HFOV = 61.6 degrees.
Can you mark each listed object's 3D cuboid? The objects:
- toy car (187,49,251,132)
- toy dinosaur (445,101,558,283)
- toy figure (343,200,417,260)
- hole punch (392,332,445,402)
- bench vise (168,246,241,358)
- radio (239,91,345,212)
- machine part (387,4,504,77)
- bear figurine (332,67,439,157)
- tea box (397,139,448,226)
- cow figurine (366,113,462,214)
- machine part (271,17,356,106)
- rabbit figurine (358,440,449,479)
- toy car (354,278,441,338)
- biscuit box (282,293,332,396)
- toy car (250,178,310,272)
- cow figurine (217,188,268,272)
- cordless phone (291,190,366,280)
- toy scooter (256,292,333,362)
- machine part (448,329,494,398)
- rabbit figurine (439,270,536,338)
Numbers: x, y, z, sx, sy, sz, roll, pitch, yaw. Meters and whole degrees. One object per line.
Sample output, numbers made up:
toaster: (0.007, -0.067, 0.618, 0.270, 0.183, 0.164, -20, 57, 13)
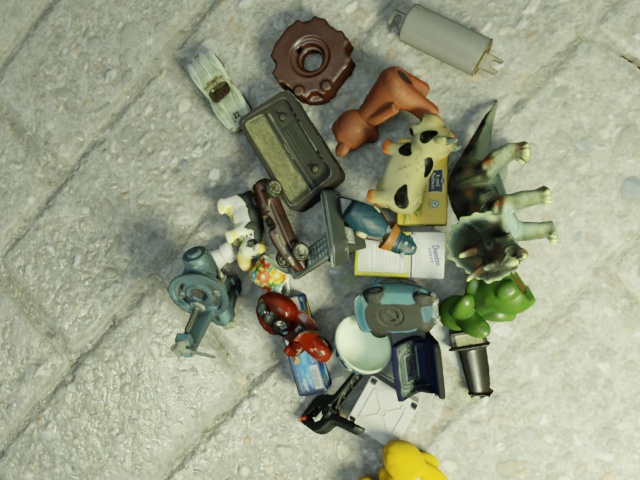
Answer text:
toy car: (-0.220, -0.329, 1.175, 0.073, 0.056, 0.202, -35, 81, 10)
toy dinosaur: (0.298, -0.082, 0.970, 0.192, 0.131, 0.405, -16, 49, 11)
toy figure: (0.117, -0.019, 1.027, 0.154, 0.058, 0.064, 34, 103, -9)
hole punch: (0.184, 0.242, 1.025, 0.092, 0.116, 0.142, -9, 88, 6)
bench vise: (-0.234, 0.142, 1.065, 0.129, 0.241, 0.223, 5, 131, 7)
radio: (-0.055, -0.184, 1.121, 0.131, 0.073, 0.229, -33, 82, 11)
machine part: (0.246, -0.393, 1.055, 0.243, 0.079, 0.079, 32, 95, 14)
bear figurine: (0.119, -0.242, 1.073, 0.132, 0.120, 0.196, 23, 127, -27)
tea box: (0.204, -0.111, 1.060, 0.098, 0.068, 0.169, -1, 87, 15)
cow figurine: (0.177, -0.141, 0.989, 0.127, 0.085, 0.194, 20, 91, 21)
machine part: (-0.017, -0.377, 1.129, 0.180, 0.056, 0.179, -1, 86, 13)
rabbit figurine: (0.159, 0.453, 1.007, 0.162, 0.122, 0.173, -3, 108, -8)
toy car: (0.150, 0.119, 1.043, 0.162, 0.103, 0.109, -7, 120, 14)
biscuit box: (-0.035, 0.214, 1.107, 0.059, 0.063, 0.202, -18, 84, 12)
toy car: (-0.086, -0.028, 1.086, 0.089, 0.053, 0.202, -23, 88, 54)
cow figurine: (-0.151, -0.021, 1.144, 0.098, 0.068, 0.167, -19, 85, 6)
cordless phone: (-0.003, -0.004, 1.100, 0.184, 0.088, 0.146, -33, 56, 42)
toy scooter: (-0.058, 0.168, 1.013, 0.184, 0.135, 0.075, 40, 97, 12)
machine part: (0.298, 0.236, 1.041, 0.084, 0.039, 0.139, -14, 83, 4)
rabbit figurine: (0.298, 0.125, 1.000, 0.170, 0.159, 0.121, -35, 90, 25)
